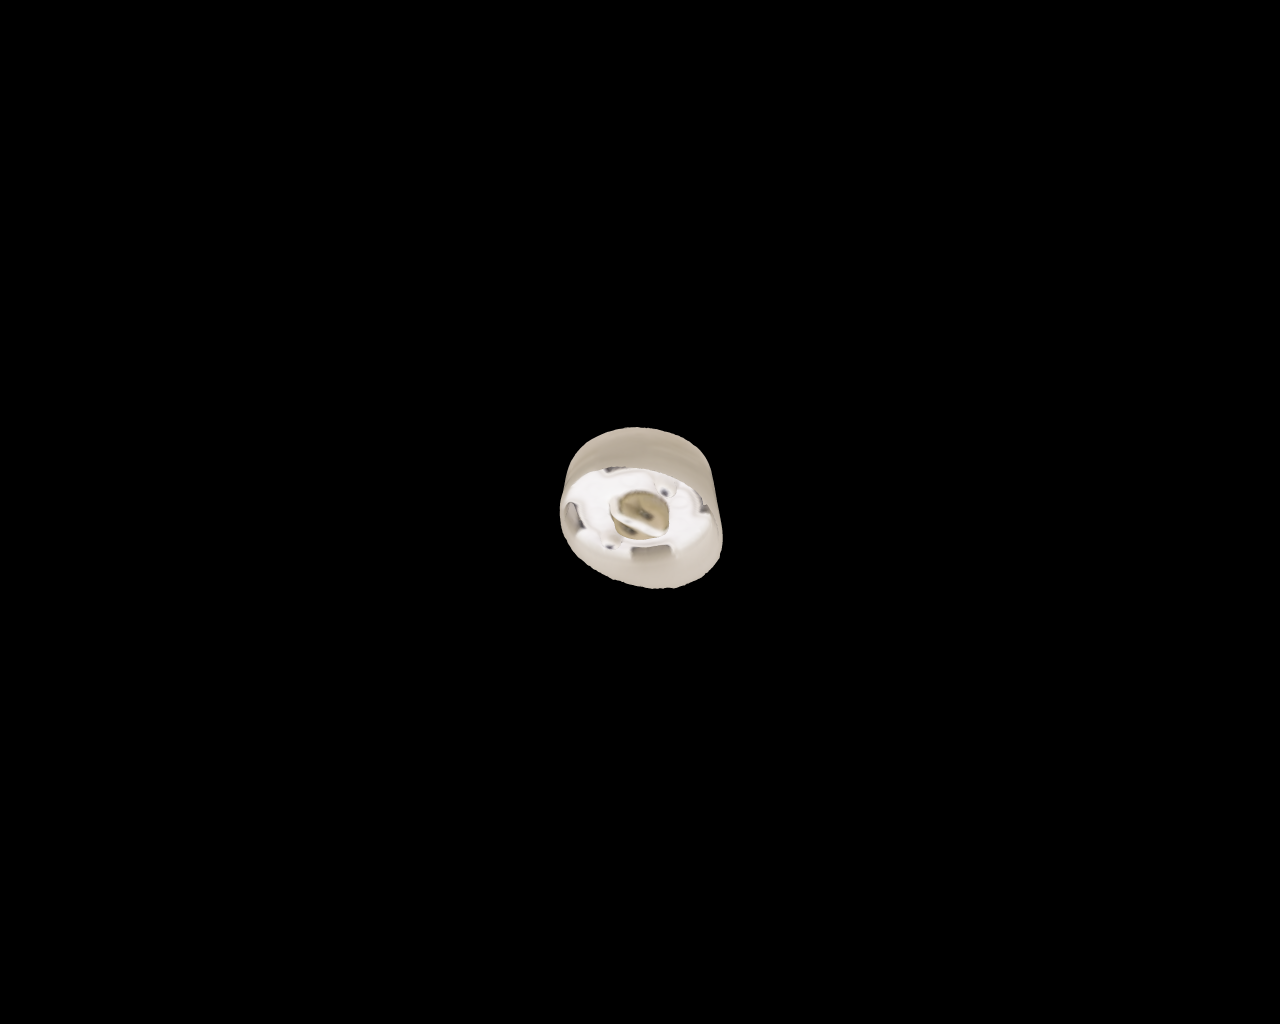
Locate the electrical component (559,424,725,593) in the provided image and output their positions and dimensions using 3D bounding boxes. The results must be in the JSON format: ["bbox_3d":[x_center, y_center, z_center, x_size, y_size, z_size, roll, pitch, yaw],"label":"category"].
[{"bbox_3d":[0.001,-0.003,0.650,0.099,0.064,0.099,0,-41,0],"label":"electrical component"}]
